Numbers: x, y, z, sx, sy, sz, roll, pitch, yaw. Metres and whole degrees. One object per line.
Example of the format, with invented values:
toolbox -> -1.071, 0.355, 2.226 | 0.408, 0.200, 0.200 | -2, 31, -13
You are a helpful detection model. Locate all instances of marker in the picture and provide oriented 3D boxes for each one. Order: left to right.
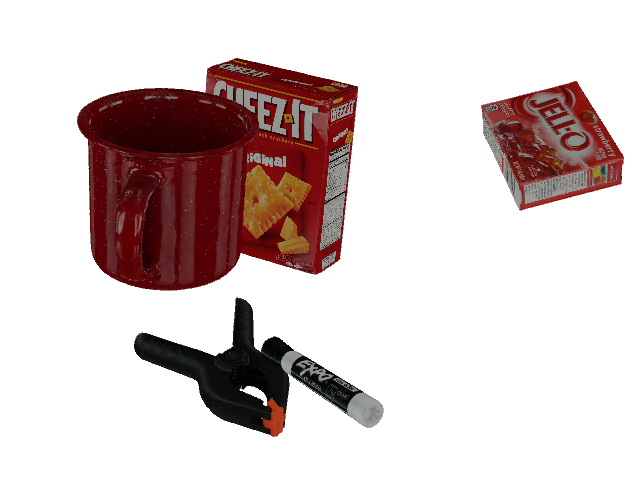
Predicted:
marker -> -0.002, 0.094, 0.728 | 0.020, 0.020, 0.121 | 0, 17, -39

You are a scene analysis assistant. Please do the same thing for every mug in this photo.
mug -> -0.082, -0.021, 0.555 | 0.093, 0.081, 0.117 | 7, 28, 3

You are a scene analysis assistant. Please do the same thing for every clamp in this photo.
clamp -> -0.075, 0.110, 0.965 | 0.120, 0.039, 0.172 | -31, 48, -30

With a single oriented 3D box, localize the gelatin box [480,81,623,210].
gelatin box -> 0.159, -0.068, 0.742 | 0.073, 0.089, 0.030 | -14, -44, -1

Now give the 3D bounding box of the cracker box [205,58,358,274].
cracker box -> -0.053, -0.084, 1.219 | 0.164, 0.214, 0.072 | 17, 27, 24
